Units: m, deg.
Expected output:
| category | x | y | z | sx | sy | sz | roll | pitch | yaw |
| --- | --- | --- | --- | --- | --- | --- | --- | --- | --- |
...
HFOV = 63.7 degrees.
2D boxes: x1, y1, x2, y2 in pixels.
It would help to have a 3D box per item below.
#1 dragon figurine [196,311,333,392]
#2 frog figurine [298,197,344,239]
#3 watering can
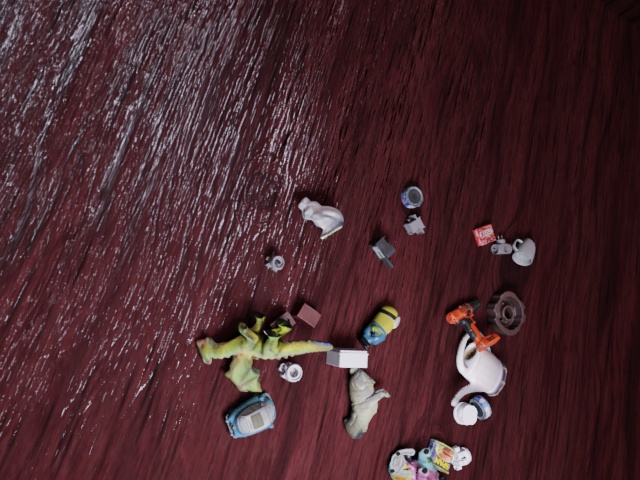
| category | x | y | z | sx | sy | sz | roll | pitch | yaw |
| --- | --- | --- | --- | --- | --- | --- | --- | --- | --- |
| dragon figurine | -0.185 | 0.369 | 1.618 | 0.409 | 0.124 | 0.240 | 22 | 103 | -12 |
| frog figurine | 0.005 | -0.091 | 1.806 | 0.160 | 0.121 | 0.139 | 59 | 30 | 4 |
| watering can | 0.596 | 0.514 | 1.954 | 0.223 | 0.102 | 0.355 | 38 | 51 | -13 |
